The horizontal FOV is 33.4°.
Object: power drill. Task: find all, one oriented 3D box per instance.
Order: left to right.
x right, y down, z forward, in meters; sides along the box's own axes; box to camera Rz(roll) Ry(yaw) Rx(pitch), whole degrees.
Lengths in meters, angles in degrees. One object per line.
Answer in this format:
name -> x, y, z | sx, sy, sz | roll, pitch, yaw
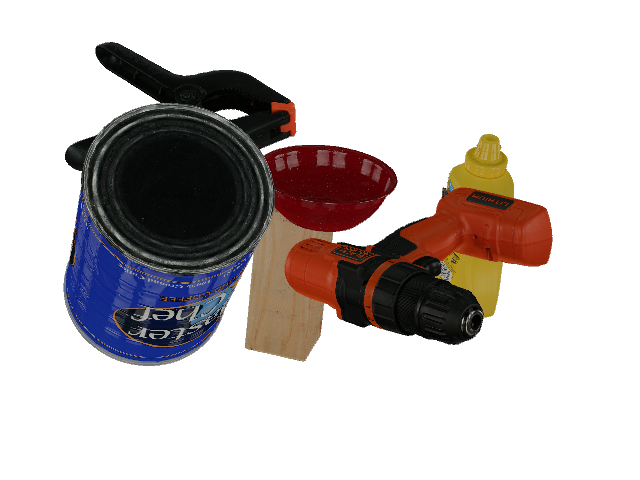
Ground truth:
power drill -> 0.093, 0.016, 0.821 | 0.187, 0.057, 0.185 | -20, 27, -38

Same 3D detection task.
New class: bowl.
bowl -> 0.004, -0.054, 1.214 | 0.162, 0.055, 0.162 | 5, 27, -3

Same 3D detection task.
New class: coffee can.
coffee can -> -0.092, 0.001, 0.617 | 0.102, 0.103, 0.140 | 0, -26, -17

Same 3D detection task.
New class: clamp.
clamp -> -0.105, -0.106, 0.813 | 0.171, 0.120, 0.039 | -1, -28, -4

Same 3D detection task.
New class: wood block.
wood block -> -0.041, 0.046, 1.457 | 0.090, 0.206, 0.090 | 11, 22, 10

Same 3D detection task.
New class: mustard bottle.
mustard bottle -> 0.156, -0.020, 1.075 | 0.058, 0.192, 0.096 | -6, 37, -13
